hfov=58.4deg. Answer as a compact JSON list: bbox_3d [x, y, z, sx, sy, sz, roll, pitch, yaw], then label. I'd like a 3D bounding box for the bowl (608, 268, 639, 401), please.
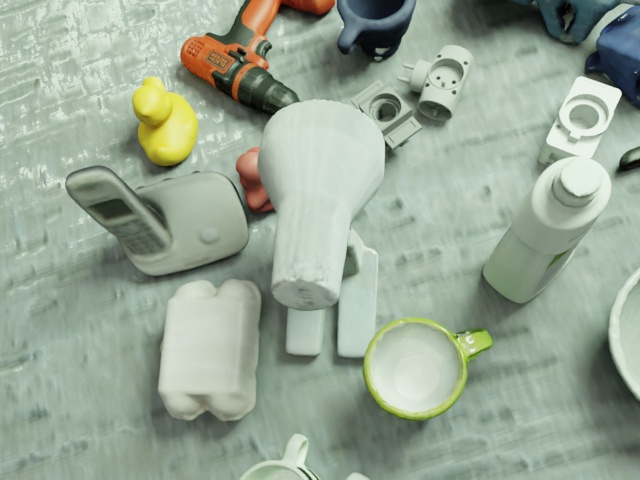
[{"bbox_3d":[0.351,0.099,0.541,0.167,0.075,0.167,-3,73,9],"label":"bowl"}]

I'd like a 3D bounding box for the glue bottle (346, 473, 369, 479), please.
[{"bbox_3d":[0.018,0.250,0.498,0.037,0.173,0.078,26,79,16],"label":"glue bottle"}]

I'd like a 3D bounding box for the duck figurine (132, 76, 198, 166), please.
[{"bbox_3d":[-0.198,-0.149,0.702,0.077,0.086,0.104,-9,72,7],"label":"duck figurine"}]

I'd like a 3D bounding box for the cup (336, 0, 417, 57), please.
[{"bbox_3d":[0.063,-0.253,0.685,0.091,0.095,0.118,32,81,17],"label":"cup"}]

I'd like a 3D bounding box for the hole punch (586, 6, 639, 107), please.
[{"bbox_3d":[0.366,-0.218,0.626,0.108,0.091,0.101,-37,71,-3],"label":"hole punch"}]

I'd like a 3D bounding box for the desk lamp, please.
[{"bbox_3d":[0.005,0.002,0.554,0.117,0.214,0.203,0,73,10],"label":"desk lamp"}]

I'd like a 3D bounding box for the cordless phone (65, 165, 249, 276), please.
[{"bbox_3d":[-0.166,-0.034,0.609,0.147,0.185,0.094,-18,71,4],"label":"cordless phone"}]

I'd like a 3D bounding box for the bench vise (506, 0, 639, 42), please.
[{"bbox_3d":[0.255,-0.329,0.610,0.207,0.220,0.121,14,76,13],"label":"bench vise"}]

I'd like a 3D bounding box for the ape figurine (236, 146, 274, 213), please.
[{"bbox_3d":[-0.068,-0.074,0.654,0.076,0.092,0.078,14,76,14],"label":"ape figurine"}]

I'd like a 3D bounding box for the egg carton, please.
[{"bbox_3d":[-0.116,0.117,0.616,0.107,0.069,0.150,-2,73,9],"label":"egg carton"}]
